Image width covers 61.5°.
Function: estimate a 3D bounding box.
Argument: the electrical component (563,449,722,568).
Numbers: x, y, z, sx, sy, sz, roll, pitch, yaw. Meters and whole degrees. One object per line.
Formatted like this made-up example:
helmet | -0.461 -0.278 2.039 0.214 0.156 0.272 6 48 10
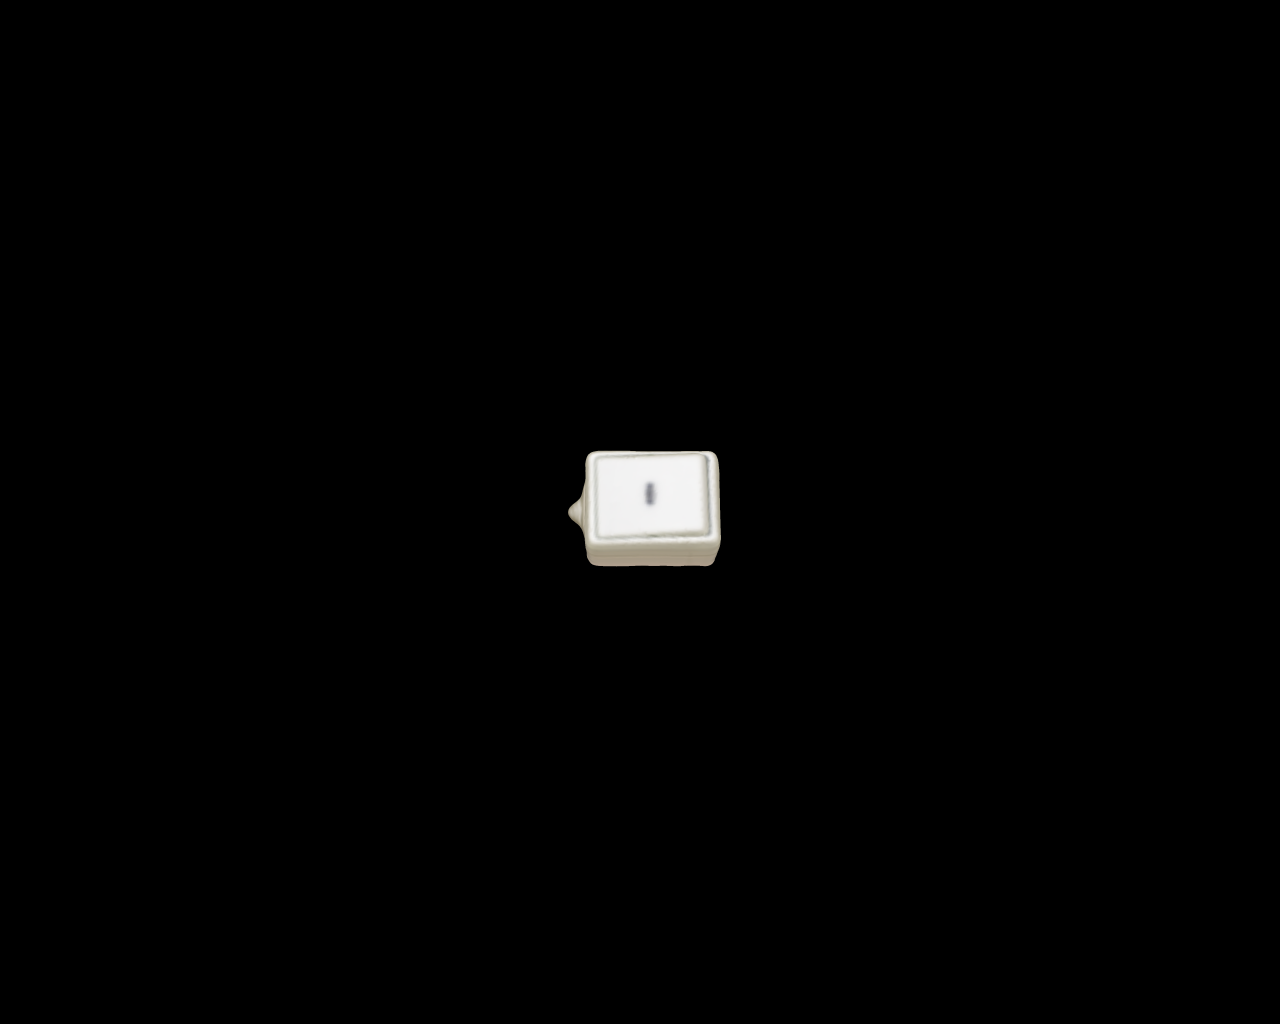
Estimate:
electrical component | 0.001 -0.003 0.650 0.096 0.062 0.061 0 -17 0
